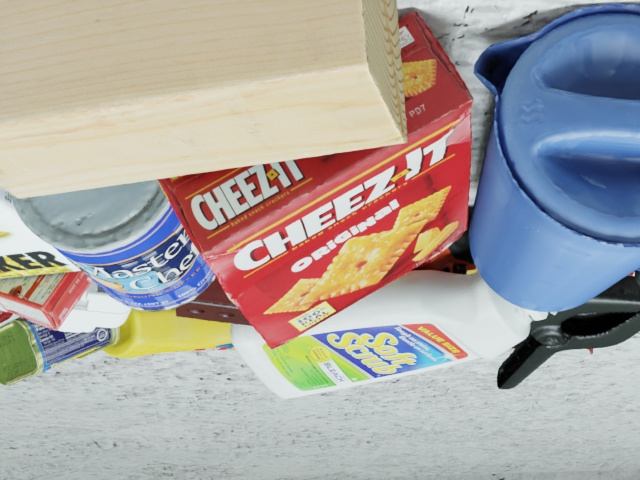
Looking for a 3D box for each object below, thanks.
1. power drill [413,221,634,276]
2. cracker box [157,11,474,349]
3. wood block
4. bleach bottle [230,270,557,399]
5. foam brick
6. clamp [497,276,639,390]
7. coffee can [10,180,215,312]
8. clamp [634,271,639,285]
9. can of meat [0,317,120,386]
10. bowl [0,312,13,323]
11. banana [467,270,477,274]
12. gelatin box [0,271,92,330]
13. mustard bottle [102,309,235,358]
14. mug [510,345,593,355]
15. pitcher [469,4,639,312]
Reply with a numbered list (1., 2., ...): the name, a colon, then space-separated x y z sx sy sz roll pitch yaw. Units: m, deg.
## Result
1. power drill: 0.156 0.009 0.868 0.188 0.057 0.184 -8 163 15
2. cracker box: 0.008 -0.022 0.642 0.164 0.072 0.213 -31 161 -3
3. wood block: -0.070 -0.087 0.508 0.206 0.091 0.090 -7 161 14
4. bleach bottle: 0.059 0.063 0.840 0.251 0.068 0.102 -14 129 29
5. foam brick: -0.066 0.031 0.787 0.078 0.051 0.053 8 164 -6
6. clamp: 0.180 0.065 0.878 0.164 0.036 0.210 29 142 -33
7. coffee can: -0.121 -0.021 0.678 0.103 0.103 0.140 -4 161 6
8. clamp: 0.261 -0.032 0.705 0.039 0.120 0.171 31 164 16
9. can of meat: -0.243 0.088 0.955 0.083 0.057 0.102 -23 180 -42
10. bowl: -0.336 0.032 0.884 0.162 0.055 0.162 -2 161 -1
11. banana: 0.120 0.058 1.050 0.069 0.037 0.198 -23 166 -10
12. gelatin box: -0.212 0.022 0.795 0.089 0.073 0.030 14 146 26
13. mustard bottle: -0.112 0.082 1.030 0.191 0.058 0.096 1 174 -35
14. mug: 0.203 0.058 0.961 0.081 0.093 0.117 -2 178 14
15. pitcher: 0.166 -0.024 0.651 0.145 0.149 0.243 -14 165 -2
